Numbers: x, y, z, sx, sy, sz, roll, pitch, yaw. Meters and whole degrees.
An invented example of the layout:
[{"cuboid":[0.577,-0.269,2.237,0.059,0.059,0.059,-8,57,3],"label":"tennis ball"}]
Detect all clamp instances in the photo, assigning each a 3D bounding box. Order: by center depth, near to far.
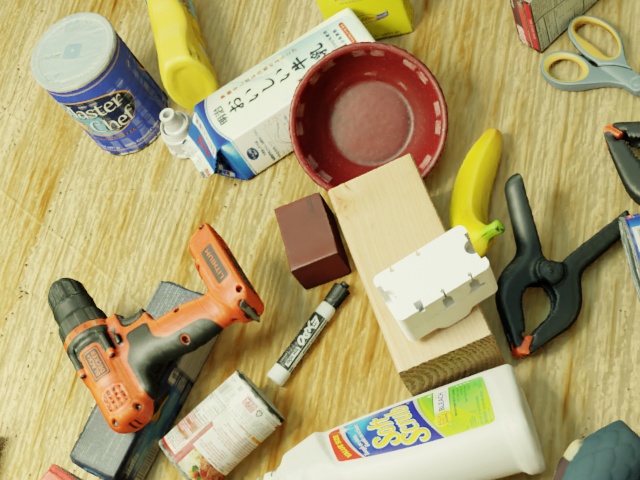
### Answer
[{"cuboid":[0.346,-0.044,0.979,0.210,0.036,0.164,28,78,30],"label":"clamp"},{"cuboid":[0.219,0.028,0.983,0.120,0.039,0.171,10,78,9],"label":"clamp"}]

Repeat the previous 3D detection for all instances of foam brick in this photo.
[{"cuboid":[-0.007,0.001,1.080,0.053,0.051,0.078,-21,58,8],"label":"foam brick"}]

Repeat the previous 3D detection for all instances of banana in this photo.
[{"cuboid":[0.153,-0.038,1.019,0.070,0.037,0.197,-41,21,27],"label":"banana"}]

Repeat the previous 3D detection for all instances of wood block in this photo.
[{"cuboid":[0.090,0.036,1.003,0.091,0.090,0.206,-25,57,6],"label":"wood block"}]

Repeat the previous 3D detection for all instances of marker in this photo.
[{"cuboid":[-0.010,0.090,1.053,0.020,0.020,0.121,30,77,30],"label":"marker"}]

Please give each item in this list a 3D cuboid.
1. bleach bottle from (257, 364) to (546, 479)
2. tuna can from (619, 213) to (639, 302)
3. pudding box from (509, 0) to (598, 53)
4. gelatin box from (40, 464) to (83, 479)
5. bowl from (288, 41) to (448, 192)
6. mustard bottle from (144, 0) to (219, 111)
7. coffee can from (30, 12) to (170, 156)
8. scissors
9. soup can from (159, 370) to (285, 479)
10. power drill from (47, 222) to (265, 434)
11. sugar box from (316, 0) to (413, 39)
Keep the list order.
[{"cuboid":[0.063,0.191,0.936,0.251,0.068,0.102,-20,28,11],"label":"bleach bottle"},{"cuboid":[0.291,0.017,0.939,0.034,0.086,0.086,-14,60,11],"label":"tuna can"},{"cuboid":[0.248,-0.261,1.099,0.113,0.090,0.039,-41,59,-4],"label":"pudding box"},{"cuboid":[-0.216,0.252,1.005,0.073,0.089,0.030,28,74,30],"label":"gelatin box"},{"cuboid":[0.050,-0.120,1.095,0.162,0.055,0.162,1,96,6],"label":"bowl"},{"cuboid":[-0.168,-0.249,1.245,0.058,0.096,0.192,-22,58,8],"label":"mustard bottle"},{"cuboid":[-0.246,-0.175,1.210,0.103,0.140,0.103,-9,61,16],"label":"coffee can"},{"cuboid":[0.296,-0.148,1.065,0.096,0.016,0.202,-31,57,5],"label":"scissors"},{"cuboid":[-0.092,0.181,1.009,0.102,0.068,0.069,-43,57,-5],"label":"soup can"},{"cuboid":[-0.161,0.068,1.031,0.187,0.057,0.184,-37,61,2],"label":"power drill"},{"cuboid":[0.036,-0.283,1.139,0.093,0.176,0.048,-10,60,15],"label":"sugar box"}]
